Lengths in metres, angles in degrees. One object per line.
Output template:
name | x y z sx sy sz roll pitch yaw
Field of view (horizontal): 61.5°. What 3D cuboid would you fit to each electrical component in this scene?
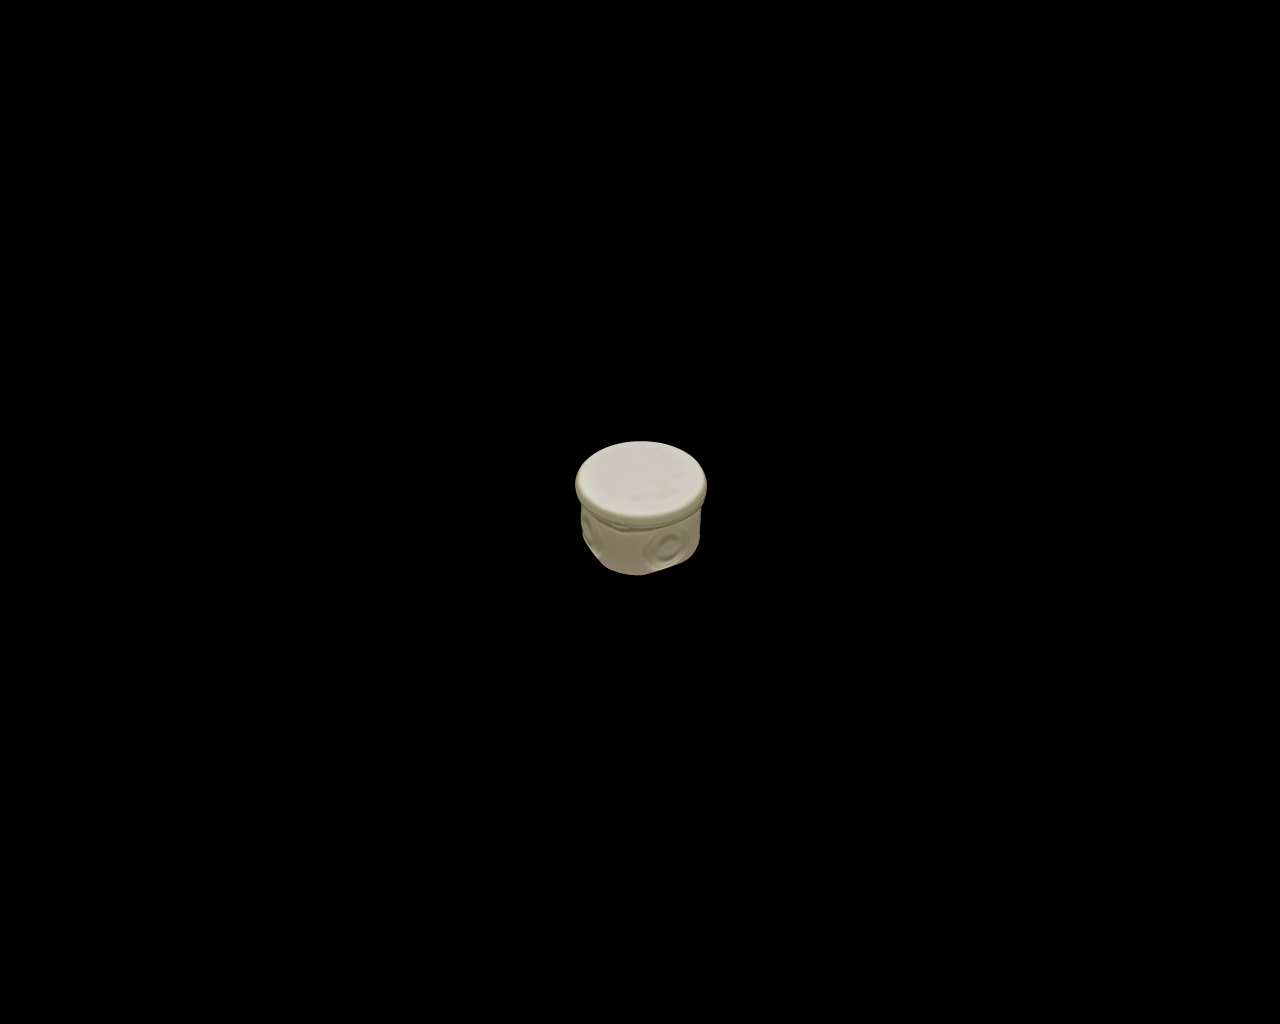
electrical component | 0.001 -0.003 0.650 0.080 0.050 0.080 0 38 0
